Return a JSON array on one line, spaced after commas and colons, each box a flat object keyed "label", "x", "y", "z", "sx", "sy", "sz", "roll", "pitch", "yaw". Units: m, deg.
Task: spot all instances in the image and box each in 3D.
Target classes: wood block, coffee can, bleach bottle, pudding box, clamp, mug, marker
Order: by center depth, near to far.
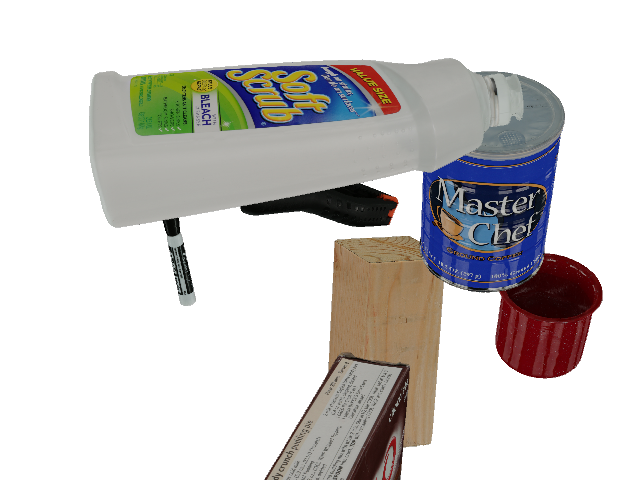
[{"label": "pudding box", "x": 0.006, "y": 0.116, "z": 0.466, "sx": 0.039, "sy": 0.090, "sz": 0.113, "roll": 10, "pitch": 29, "yaw": 14}, {"label": "bleach bottle", "x": -0.007, "y": -0.072, "z": 0.638, "sx": 0.250, "sy": 0.068, "sz": 0.102, "roll": -9, "pitch": 41, "yaw": -2}, {"label": "coffee can", "x": 0.130, "y": -0.045, "z": 0.829, "sx": 0.103, "sy": 0.140, "sz": 0.103, "roll": -2, "pitch": 43, "yaw": 1}, {"label": "mug", "x": 0.201, "y": 0.064, "z": 0.988, "sx": 0.093, "sy": 0.081, "sz": 0.117, "roll": -12, "pitch": 41, "yaw": -15}, {"label": "clamp", "x": -0.012, "y": -0.046, "z": 1.047, "sx": 0.209, "sy": 0.036, "sz": 0.165, "roll": 15, "pitch": 20, "yaw": -22}, {"label": "wood block", "x": 0.067, "y": 0.107, "z": 1.124, "sx": 0.090, "sy": 0.206, "sz": 0.091, "roll": -3, "pitch": 16, "yaw": -22}, {"label": "marker", "x": -0.160, "y": 0.019, "z": 1.206, "sx": 0.020, "sy": 0.121, "sz": 0.020, "roll": -6, "pitch": 30, "yaw": 3}]
